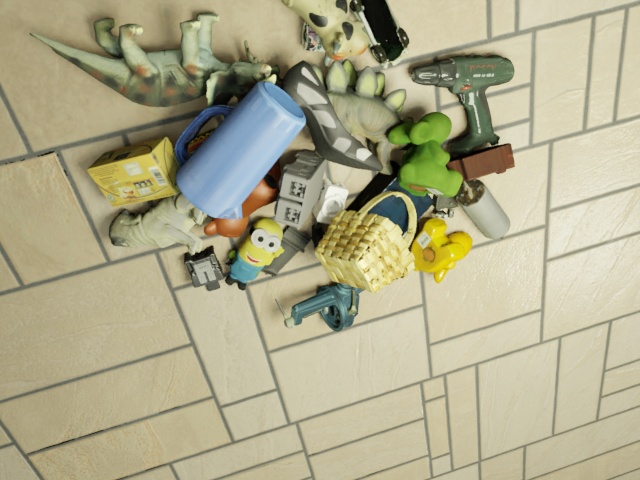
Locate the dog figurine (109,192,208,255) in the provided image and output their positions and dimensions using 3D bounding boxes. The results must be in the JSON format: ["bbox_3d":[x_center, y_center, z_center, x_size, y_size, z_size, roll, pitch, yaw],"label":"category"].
[{"bbox_3d":[-0.339,-0.057,1.126,0.191,0.121,0.172,12,82,-3],"label":"dog figurine"}]

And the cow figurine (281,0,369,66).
[{"bbox_3d":[0.009,-0.409,0.976,0.195,0.085,0.127,37,76,-13],"label":"cow figurine"}]

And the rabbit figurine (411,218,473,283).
[{"bbox_3d":[0.314,0.032,1.336,0.173,0.122,0.162,-14,139,-41],"label":"rabbit figurine"}]

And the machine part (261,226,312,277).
[{"bbox_3d":[-0.085,0.030,1.271,0.084,0.039,0.139,34,104,-34],"label":"machine part"}]

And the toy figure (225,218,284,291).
[{"bbox_3d":[-0.154,0.029,1.228,0.082,0.089,0.180,15,123,-37],"label":"toy figure"}]

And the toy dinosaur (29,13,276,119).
[{"bbox_3d":[-0.287,-0.306,0.986,0.405,0.131,0.191,-5,119,-5],"label":"toy dinosaur"}]

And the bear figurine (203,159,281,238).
[{"bbox_3d":[-0.169,-0.091,1.150,0.120,0.132,0.196,4,151,-47],"label":"bear figurine"}]

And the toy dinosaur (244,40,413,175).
[{"bbox_3d":[0.051,-0.265,1.111,0.471,0.105,0.198,13,109,-23],"label":"toy dinosaur"}]

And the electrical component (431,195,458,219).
[{"bbox_3d":[0.305,-0.097,1.303,0.078,0.045,0.102,2,118,-15],"label":"electrical component"}]

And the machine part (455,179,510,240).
[{"bbox_3d":[0.398,-0.073,1.308,0.079,0.079,0.243,-43,131,10],"label":"machine part"}]

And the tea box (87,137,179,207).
[{"bbox_3d":[-0.352,-0.129,1.044,0.170,0.068,0.098,-5,127,26],"label":"tea box"}]

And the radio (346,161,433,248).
[{"bbox_3d":[0.146,-0.059,1.267,0.131,0.073,0.229,34,107,-30],"label":"radio"}]

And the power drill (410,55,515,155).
[{"bbox_3d":[0.312,-0.296,1.172,0.232,0.086,0.207,-17,107,-10],"label":"power drill"}]

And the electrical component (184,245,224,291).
[{"bbox_3d":[-0.263,0.078,1.243,0.075,0.048,0.119,-14,120,-7],"label":"electrical component"}]

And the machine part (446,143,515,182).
[{"bbox_3d":[0.341,-0.167,1.201,0.179,0.179,0.056,-17,98,-6],"label":"machine part"}]

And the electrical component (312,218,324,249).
[{"bbox_3d":[-0.003,-0.004,1.259,0.021,0.063,0.093,-6,119,-12],"label":"electrical component"}]

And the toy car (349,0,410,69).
[{"bbox_3d":[0.111,-0.434,1.055,0.073,0.056,0.201,-36,123,-1],"label":"toy car"}]

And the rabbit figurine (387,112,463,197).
[{"bbox_3d":[0.213,-0.188,1.112,0.159,0.121,0.170,19,82,-35],"label":"rabbit figurine"}]

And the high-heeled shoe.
[{"bbox_3d":[0.032,-0.233,1.036,0.248,0.086,0.145,21,84,-24],"label":"high-heeled shoe"}]

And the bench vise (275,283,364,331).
[{"bbox_3d":[0.022,0.145,1.306,0.241,0.129,0.223,-19,143,-26],"label":"bench vise"}]
